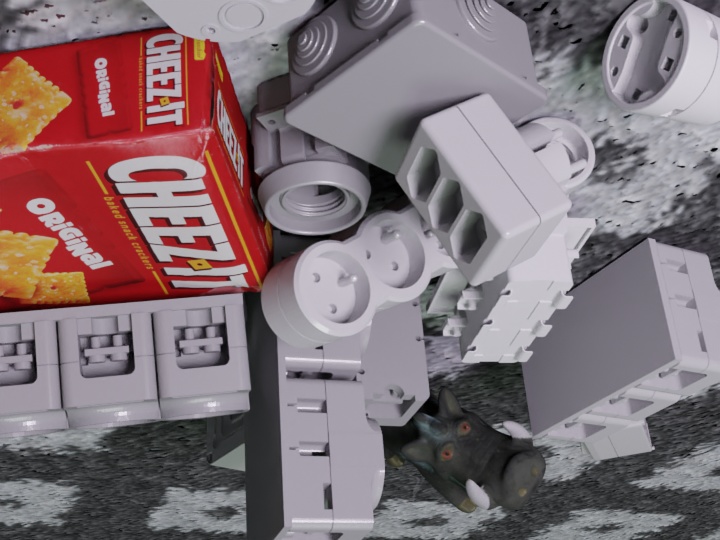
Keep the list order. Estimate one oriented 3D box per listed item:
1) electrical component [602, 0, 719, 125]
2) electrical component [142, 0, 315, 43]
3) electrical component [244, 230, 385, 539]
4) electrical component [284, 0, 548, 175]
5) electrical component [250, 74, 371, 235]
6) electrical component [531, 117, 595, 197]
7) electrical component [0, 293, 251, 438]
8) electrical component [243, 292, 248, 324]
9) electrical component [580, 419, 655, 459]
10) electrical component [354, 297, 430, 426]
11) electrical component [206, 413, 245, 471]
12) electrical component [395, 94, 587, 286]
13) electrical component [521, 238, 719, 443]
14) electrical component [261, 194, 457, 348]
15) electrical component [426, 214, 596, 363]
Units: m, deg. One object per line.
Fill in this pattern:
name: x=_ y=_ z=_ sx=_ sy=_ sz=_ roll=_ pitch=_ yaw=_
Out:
electrical component: x=0.151 y=-0.097 z=0.507 sx=0.047 sy=0.055 sz=0.055 roll=9 pitch=149 yaw=-30
electrical component: x=-0.052 y=-0.131 z=0.415 sx=0.080 sy=0.051 sz=0.080 roll=-4 pitch=152 yaw=-2
electrical component: x=-0.033 y=0.084 z=0.676 sx=0.060 sy=0.186 sz=0.105 roll=4 pitch=151 yaw=-16
electrical component: x=0.024 y=-0.093 z=0.500 sx=0.100 sy=0.048 sz=0.100 roll=21 pitch=143 yaw=-39
electrical component: x=-0.025 y=-0.055 z=0.555 sx=0.058 sy=0.057 sz=0.078 roll=-15 pitch=150 yaw=19
electrical component: x=0.102 y=-0.050 z=0.603 sx=0.044 sy=0.044 sz=0.065 roll=-2 pitch=157 yaw=-4
electrical component: x=-0.141 y=0.057 z=0.611 sx=0.150 sy=0.061 sz=0.089 roll=-5 pitch=170 yaw=-11
electrical component: x=-0.096 y=0.024 z=0.708 sx=0.043 sy=0.043 sz=0.081 roll=-4 pitch=152 yaw=-1
electrical component: x=0.211 y=0.121 z=0.916 sx=0.061 sy=0.061 sz=0.096 roll=-13 pitch=151 yaw=16
electrical component: x=0.012 y=0.057 z=0.737 sx=0.050 sy=0.089 sz=0.055 roll=4 pitch=151 yaw=-16
electrical component: x=-0.067 y=0.105 z=0.828 sx=0.057 sy=0.078 sz=0.113 roll=17 pitch=145 yaw=-30
electrical component: x=0.069 y=-0.043 z=0.486 sx=0.077 sy=0.065 sz=0.047 roll=-25 pitch=161 yaw=-25
electrical component: x=0.185 y=0.055 z=0.759 sx=0.062 sy=0.089 sz=0.150 roll=11 pitch=148 yaw=-27
electrical component: x=0.000 y=0.000 z=0.614 sx=0.138 sy=0.052 sz=0.074 roll=-30 pitch=-176 yaw=-36
electrical component: x=0.095 y=0.011 z=0.691 sx=0.079 sy=0.063 sz=0.121 roll=1 pitch=152 yaw=-10
